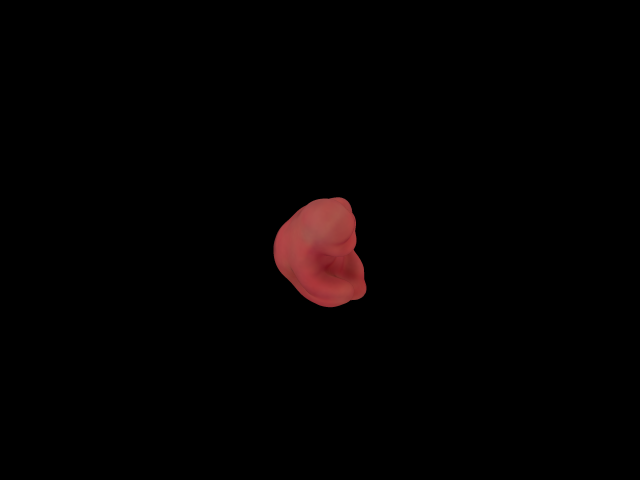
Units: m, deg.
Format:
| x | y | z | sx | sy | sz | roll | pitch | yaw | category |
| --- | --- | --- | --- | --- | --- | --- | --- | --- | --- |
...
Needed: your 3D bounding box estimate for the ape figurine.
| x | y | z | sx | sy | sz | roll | pitch | yaw | category |
| --- | --- | --- | --- | --- | --- | --- | --- | --- | --- |
| 0.004 | 0.001 | 0.400 | 0.076 | 0.092 | 0.078 | 21 | 72 | 7 | ape figurine |
